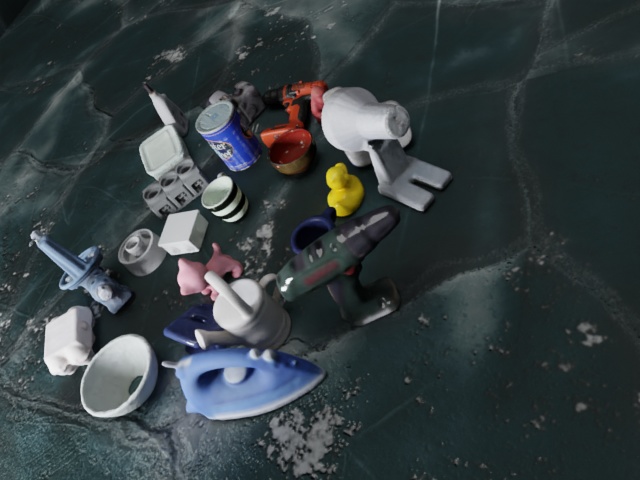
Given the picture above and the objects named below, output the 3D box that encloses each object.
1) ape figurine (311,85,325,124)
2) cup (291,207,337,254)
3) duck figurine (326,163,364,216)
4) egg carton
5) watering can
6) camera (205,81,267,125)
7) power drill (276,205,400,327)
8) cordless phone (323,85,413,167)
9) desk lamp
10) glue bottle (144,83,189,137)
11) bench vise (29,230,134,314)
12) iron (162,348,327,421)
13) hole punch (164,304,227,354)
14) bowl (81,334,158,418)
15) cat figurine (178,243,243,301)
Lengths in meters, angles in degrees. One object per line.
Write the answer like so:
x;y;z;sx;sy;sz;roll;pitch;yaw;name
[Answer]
0.007;-0.320;1.336;0.078;0.092;0.075;-49;47;-11;ape figurine
0.010;0.004;1.085;0.091;0.095;0.118;15;65;37;cup
0.041;-0.108;1.159;0.077;0.086;0.104;-6;54;26;duck figurine
-0.544;0.219;1.256;0.107;0.070;0.150;-30;47;7;egg carton
-0.142;0.125;1.010;0.100;0.195;0.173;11;62;35;watering can
-0.238;-0.358;1.501;0.143;0.101;0.136;-46;47;-8;camera
0.054;0.052;0.943;0.229;0.209;0.075;-27;47;10;power drill
0.095;-0.250;1.168;0.147;0.186;0.094;-26;47;10;cordless phone
0.122;-0.184;1.081;0.202;0.214;0.118;29;74;41;desk lamp
-0.421;-0.360;1.557;0.037;0.174;0.078;-18;49;17;glue bottle
-0.520;0.056;1.262;0.206;0.220;0.121;8;61;34;bench vise
-0.132;0.219;0.970;0.257;0.142;0.118;-15;50;20;iron
-0.228;0.168;1.098;0.108;0.091;0.101;11;63;36;hole punch
-0.375;0.273;1.114;0.167;0.075;0.167;-15;50;19;bowl
-0.235;0.064;1.163;0.067;0.118;0.128;24;70;40;cat figurine
